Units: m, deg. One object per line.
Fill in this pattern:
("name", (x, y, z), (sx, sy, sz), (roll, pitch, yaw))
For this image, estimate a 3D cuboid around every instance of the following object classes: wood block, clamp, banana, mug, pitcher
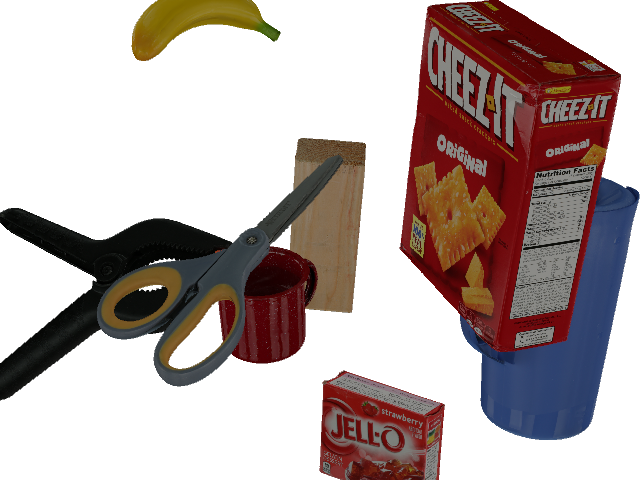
("wood block", (0.007, -0.020, 1.394), (0.090, 0.206, 0.091), (5, 25, 0))
("clamp", (-0.163, 0.024, 0.817), (0.210, 0.164, 0.036), (-16, -32, 4))
("banana", (-0.118, -0.213, 1.022), (0.070, 0.037, 0.197), (45, 38, 19))
("mug", (-0.047, 0.059, 1.029), (0.093, 0.081, 0.117), (24, 39, 36))
("pitcher", (0.204, 0.060, 0.989), (0.149, 0.243, 0.145), (6, 21, 10))

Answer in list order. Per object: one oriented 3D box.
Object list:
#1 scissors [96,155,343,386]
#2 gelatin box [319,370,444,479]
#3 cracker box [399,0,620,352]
("scissors", (-0.062, 0.005, 0.649), (0.096, 0.016, 0.201), (12, 47, 16))
("gelatin box", (0.042, 0.141, 0.759), (0.089, 0.073, 0.030), (14, 21, 33))
("cracker box", (0.129, -0.050, 0.792), (0.072, 0.214, 0.164), (-9, 32, -20))
